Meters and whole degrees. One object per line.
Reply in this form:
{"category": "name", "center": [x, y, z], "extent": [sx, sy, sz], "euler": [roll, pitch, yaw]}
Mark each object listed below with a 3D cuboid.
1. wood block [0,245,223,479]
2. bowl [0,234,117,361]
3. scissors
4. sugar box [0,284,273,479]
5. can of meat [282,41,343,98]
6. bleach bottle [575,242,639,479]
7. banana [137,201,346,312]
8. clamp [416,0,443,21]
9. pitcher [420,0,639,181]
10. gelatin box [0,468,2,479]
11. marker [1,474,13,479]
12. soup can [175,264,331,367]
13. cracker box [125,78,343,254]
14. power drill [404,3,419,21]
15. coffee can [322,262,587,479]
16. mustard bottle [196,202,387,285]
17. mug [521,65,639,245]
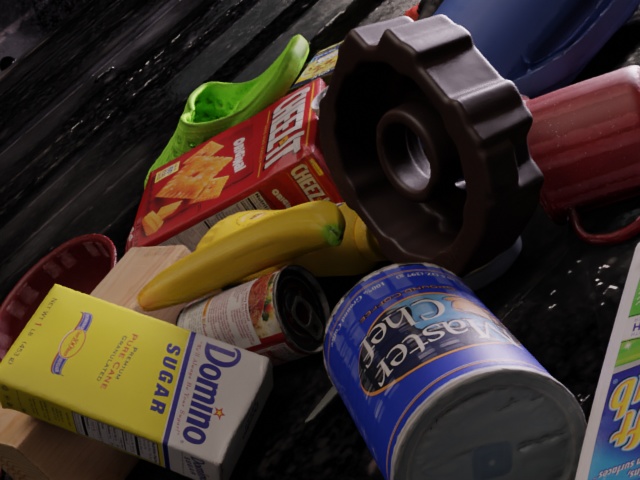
{"category": "wood block", "center": [-0.166, 0.108, 0.855], "extent": [0.090, 0.090, 0.205], "euler": [-3, 42, 49]}
{"category": "bowl", "center": [-0.233, 0.073, 0.986], "extent": [0.162, 0.055, 0.162], "euler": [-28, 36, 22]}
{"category": "scissors", "center": [0.071, 0.051, 0.733], "extent": [0.096, 0.016, 0.201], "euler": [-5, 40, 48]}
{"category": "sugar box", "center": [-0.130, 0.101, 0.755], "extent": [0.176, 0.048, 0.093], "euler": [16, 52, 13]}
{"category": "can of meat", "center": [0.022, -0.165, 1.109], "extent": [0.102, 0.057, 0.083], "euler": [-16, 32, 38]}
{"category": "bleach bottle", "center": [0.169, 0.098, 0.480], "extent": [0.103, 0.068, 0.250], "euler": [-13, 37, 41]}
{"category": "banana", "center": [-0.051, 0.008, 0.785], "extent": [0.198, 0.037, 0.069], "euler": [-22, 2, 35]}
{"category": "clamp", "center": [0.111, -0.215, 0.945], "extent": [0.210, 0.036, 0.164], "euler": [-62, -2, -12]}
{"category": "pitcher", "center": [0.144, -0.145, 0.841], "extent": [0.242, 0.145, 0.149], "euler": [-51, -17, -18]}
{"category": "gelatin box", "center": [-0.291, 0.228, 0.861], "extent": [0.073, 0.030, 0.089], "euler": [-53, 22, 13]}
{"category": "marker", "center": [-0.251, 0.226, 0.850], "extent": [0.020, 0.020, 0.121], "euler": [-35, 25, 6]}
{"category": "soup can", "center": [-0.051, 0.065, 0.806], "extent": [0.102, 0.068, 0.068], "euler": [-21, 30, 32]}
{"category": "cracker box", "center": [-0.076, -0.052, 1.028], "extent": [0.214, 0.072, 0.164], "euler": [-27, 28, 19]}
{"category": "power drill", "center": [0.064, -0.282, 1.097], "extent": [0.185, 0.187, 0.057], "euler": [-24, 30, 23]}
{"category": "coffee can", "center": [0.067, 0.085, 0.582], "extent": [0.103, 0.102, 0.140], "euler": [-37, 25, 1]}
{"category": "mustard bottle", "center": [-0.006, 0.001, 0.856], "extent": [0.192, 0.058, 0.096], "euler": [-5, 15, 44]}
{"category": "mug", "center": [0.184, -0.053, 0.695], "extent": [0.082, 0.093, 0.117], "euler": [-18, 62, 26]}
